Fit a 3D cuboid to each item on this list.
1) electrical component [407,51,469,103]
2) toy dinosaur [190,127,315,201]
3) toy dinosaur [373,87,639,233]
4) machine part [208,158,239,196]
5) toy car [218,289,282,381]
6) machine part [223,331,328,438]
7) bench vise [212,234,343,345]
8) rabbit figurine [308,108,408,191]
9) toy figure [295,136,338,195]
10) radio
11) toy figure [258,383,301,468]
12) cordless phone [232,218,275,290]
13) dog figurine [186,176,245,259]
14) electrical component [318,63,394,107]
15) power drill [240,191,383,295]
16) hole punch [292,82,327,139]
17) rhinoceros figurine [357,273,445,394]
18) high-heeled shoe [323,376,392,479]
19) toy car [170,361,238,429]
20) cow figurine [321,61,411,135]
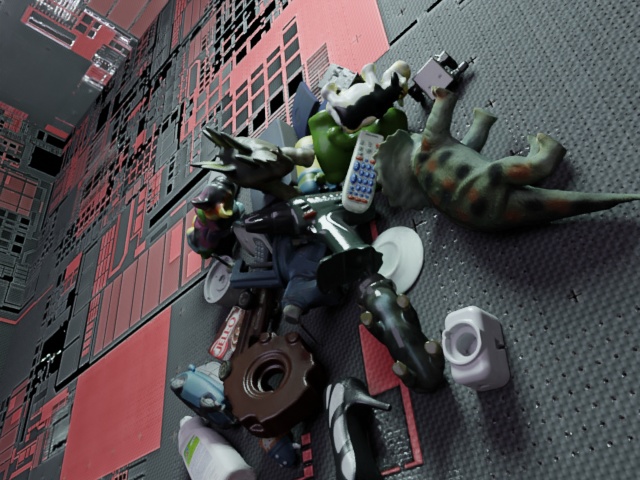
[{"bbox_3d":[0.203,-0.282,0.940,0.078,0.045,0.102,47,111,22],"label":"electrical component"},{"bbox_3d":[-0.117,-0.134,0.961,0.472,0.198,0.105,9,88,62],"label":"toy dinosaur"},{"bbox_3d":[0.216,-0.082,0.751,0.405,0.131,0.192,48,120,47],"label":"toy dinosaur"},{"bbox_3d":[-0.250,-0.123,1.359,0.079,0.079,0.243,-3,66,50],"label":"machine part"},{"bbox_3d":[-0.127,0.186,1.017,0.053,0.089,0.202,-6,63,51],"label":"toy car"},{"bbox_3d":[-0.078,0.236,0.901,0.179,0.056,0.179,-17,42,16],"label":"machine part"},{"bbox_3d":[-0.071,0.063,0.973,0.241,0.128,0.224,-5,55,23],"label":"bench vise"},{"bbox_3d":[0.077,-0.177,0.971,0.170,0.121,0.159,-18,58,26],"label":"rabbit figurine"},{"bbox_3d":[-0.009,-0.127,1.060,0.082,0.089,0.180,-22,51,33],"label":"toy figure"},{"bbox_3d":[-0.094,-0.151,1.193,0.131,0.073,0.230,-42,41,28],"label":"radio"},{"bbox_3d":[-0.083,0.316,0.915,0.155,0.058,0.064,-122,34,-47],"label":"toy figure"},{"bbox_3d":[-0.132,0.052,1.120,0.147,0.088,0.184,14,96,52],"label":"cordless phone"},{"bbox_3d":[-0.240,-0.045,1.195,0.219,0.108,0.191,-165,98,-86],"label":"dog figurine"},{"bbox_3d":[0.064,-0.286,1.047,0.058,0.114,0.134,-56,39,7],"label":"electrical component"},{"bbox_3d":[-0.002,-0.003,0.891,0.207,0.232,0.085,-121,20,-55],"label":"power drill"},{"bbox_3d":[-0.018,-0.265,1.159,0.115,0.092,0.142,-52,41,21],"label":"hole punch"},{"bbox_3d":[0.112,0.122,0.759,0.073,0.112,0.190,-37,54,7],"label":"rhinoceros figurine"},{"bbox_3d":[0.031,0.317,0.759,0.145,0.086,0.248,-10,57,50],"label":"high-heeled shoe"},{"bbox_3d":[-0.209,0.290,1.047,0.162,0.109,0.103,6,49,44],"label":"toy car"},{"bbox_3d":[0.095,-0.245,0.918,0.167,0.068,0.098,-27,59,-7],"label":"cow figurine"}]
